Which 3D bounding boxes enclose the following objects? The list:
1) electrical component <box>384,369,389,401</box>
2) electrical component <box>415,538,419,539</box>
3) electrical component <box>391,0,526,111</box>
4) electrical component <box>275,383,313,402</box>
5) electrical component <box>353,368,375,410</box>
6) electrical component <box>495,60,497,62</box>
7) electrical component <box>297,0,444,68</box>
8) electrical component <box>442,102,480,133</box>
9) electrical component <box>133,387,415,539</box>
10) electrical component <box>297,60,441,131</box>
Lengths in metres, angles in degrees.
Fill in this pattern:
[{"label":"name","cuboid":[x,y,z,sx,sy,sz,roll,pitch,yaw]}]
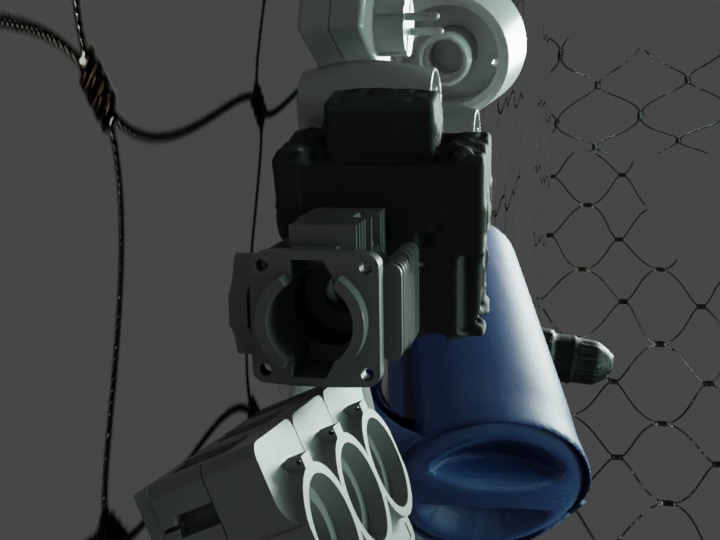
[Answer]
[{"label":"electrical component","cuboid":[0.057,0.092,0.905,0.061,0.062,0.096,75,21,-52]},{"label":"electrical component","cuboid":[0.025,0.204,0.786,0.083,0.047,0.075,75,12,-53]},{"label":"electrical component","cuboid":[0.073,-0.173,0.851,0.060,0.108,0.108,-53,143,-59]},{"label":"electrical component","cuboid":[-0.027,0.065,0.583,0.040,0.040,0.046,-62,145,-63]},{"label":"electrical component","cuboid":[-0.013,0.060,0.629,0.045,0.045,0.055,-38,128,-74]},{"label":"electrical component","cuboid":[0.082,-0.214,0.967,0.063,0.079,0.121,-109,-170,-57]},{"label":"electrical component","cuboid":[0.011,-0.146,0.640,0.083,0.076,0.047,51,42,-71]},{"label":"electrical component","cuboid":[0.054,-0.088,0.833,0.079,0.077,0.044,79,18,-44]},{"label":"electrical component","cuboid":[-0.025,0.108,0.474,0.089,0.062,0.150,67,14,1]},{"label":"electrical component","cuboid":[0.010,-0.091,0.638,0.079,0.077,0.043,46,47,-73]}]
